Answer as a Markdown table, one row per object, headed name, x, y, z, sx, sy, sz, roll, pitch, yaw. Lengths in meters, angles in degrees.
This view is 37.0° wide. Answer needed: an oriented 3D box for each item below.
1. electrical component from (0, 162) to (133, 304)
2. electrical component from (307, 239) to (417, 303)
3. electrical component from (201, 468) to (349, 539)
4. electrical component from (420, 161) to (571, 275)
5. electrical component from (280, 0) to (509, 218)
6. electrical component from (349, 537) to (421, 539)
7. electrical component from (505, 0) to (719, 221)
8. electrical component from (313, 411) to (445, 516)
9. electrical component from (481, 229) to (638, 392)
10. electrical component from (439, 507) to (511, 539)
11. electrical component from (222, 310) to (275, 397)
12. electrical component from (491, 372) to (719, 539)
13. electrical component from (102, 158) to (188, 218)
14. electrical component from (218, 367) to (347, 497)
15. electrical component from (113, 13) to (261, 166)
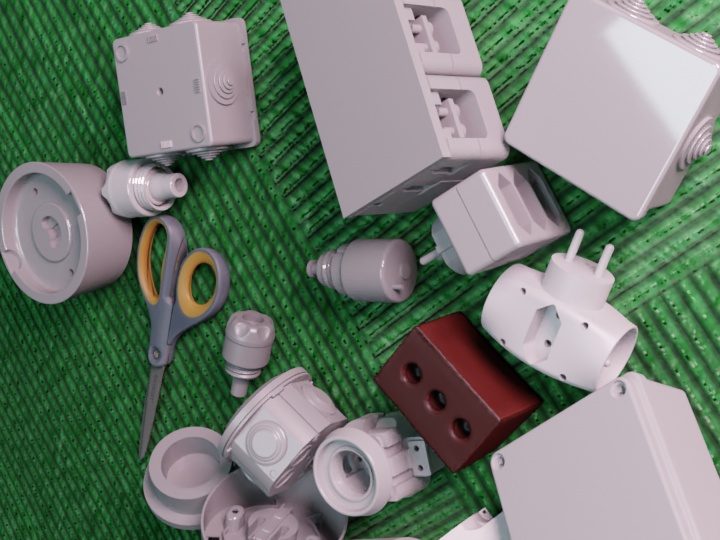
| name | x | y | z | sx | sy | sz | roll | pitch | yaw |
| --- | --- | --- | --- | --- | --- | --- | --- | --- | --- |
| electrical component | -0.223 | -0.032 | 0.831 | 0.108 | 0.060 | 0.108 | 8 | 103 | 35 |
| electrical component | 0.000 | 0.000 | 0.686 | 0.078 | 0.040 | 0.040 | 1 | 100 | 36 |
| electrical component | -0.060 | 0.182 | 0.733 | 0.099 | 0.099 | 0.064 | 24 | 118 | 31 |
| electrical component | 0.068 | -0.022 | 0.616 | 0.077 | 0.066 | 0.047 | -32 | 80 | 36 |
| electrical component | 0.019 | -0.116 | 0.620 | 0.089 | 0.062 | 0.150 | -29 | 73 | 47 |
| electrical component | 0.006 | 0.224 | 0.687 | 0.060 | 0.108 | 0.108 | -7 | 94 | 43 |
| electrical component | 0.138 | -0.087 | 0.563 | 0.100 | 0.048 | 0.099 | 37 | 118 | 26 |
| electrical component | 0.007 | 0.125 | 0.695 | 0.078 | 0.057 | 0.058 | -10 | 93 | 37 |
| electrical component | 0.117 | 0.017 | 0.602 | 0.077 | 0.043 | 0.079 | 31 | 115 | 28 |
| electrical component | 0.066 | 0.183 | 0.640 | 0.089 | 0.050 | 0.055 | -35 | 73 | -10 |
| electrical component | -0.081 | 0.061 | 0.762 | 0.035 | 0.035 | 0.061 | 27 | 116 | 30 |
| electrical component | 0.136 | 0.128 | 0.578 | 0.109 | 0.056 | 0.108 | -40 | 48 | 35 |
| electrical component | -0.154 | -0.060 | 0.786 | 0.062 | 0.043 | 0.043 | -1 | 99 | 35 |
| electrical component | -0.052 | 0.109 | 0.722 | 0.051 | 0.080 | 0.080 | 43 | 121 | 16 |
| electrical component | -0.122 | -0.124 | 0.747 | 0.100 | 0.048 | 0.099 | -3 | 97 | 37 |
